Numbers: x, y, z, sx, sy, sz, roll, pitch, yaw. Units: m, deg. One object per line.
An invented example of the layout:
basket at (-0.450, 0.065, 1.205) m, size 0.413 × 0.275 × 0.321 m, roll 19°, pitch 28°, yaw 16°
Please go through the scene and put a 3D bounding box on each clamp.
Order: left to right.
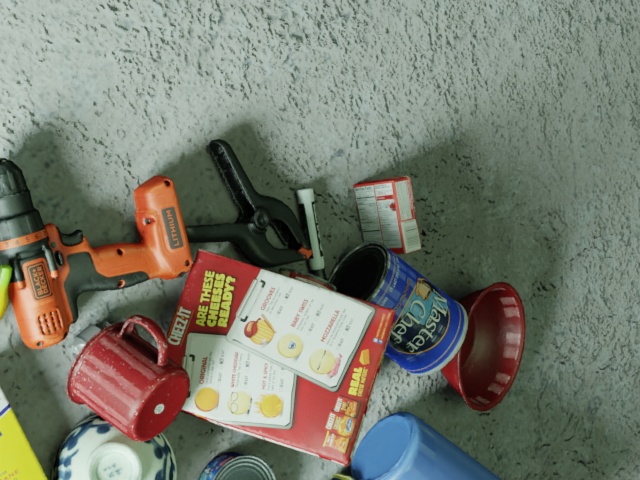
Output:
clamp at (-0.081, -0.014, 1.156) m, size 0.171 × 0.039 × 0.120 m, roll 42°, pitch 66°, yaw -27°

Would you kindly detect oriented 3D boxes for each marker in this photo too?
marker at (-0.008, 0.002, 1.220) m, size 0.020 × 0.020 × 0.121 m, roll -12°, pitch 96°, yaw -35°

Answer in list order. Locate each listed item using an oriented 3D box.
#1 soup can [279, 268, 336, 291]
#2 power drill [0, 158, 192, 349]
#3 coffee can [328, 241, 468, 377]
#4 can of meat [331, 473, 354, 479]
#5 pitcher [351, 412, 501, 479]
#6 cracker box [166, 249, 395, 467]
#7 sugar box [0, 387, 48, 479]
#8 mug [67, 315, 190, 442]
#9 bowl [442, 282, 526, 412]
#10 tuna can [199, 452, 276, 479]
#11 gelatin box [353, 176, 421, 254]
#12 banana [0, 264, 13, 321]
soup can at (-0.030, 0.090, 1.172) m, size 0.068 × 0.069 × 0.102 m, roll 28°, pitch 73°, yaw -32°
power drill at (-0.227, -0.006, 1.043) m, size 0.187 × 0.057 × 0.184 m, roll -19°, pitch 103°, yaw -31°
coffee can at (0.088, 0.081, 1.235) m, size 0.140 × 0.103 × 0.102 m, roll 37°, pitch 68°, yaw -29°
can of meat at (0.014, 0.330, 1.205) m, size 0.083 × 0.058 × 0.102 m, roll -29°, pitch 105°, yaw -30°
pitcher at (0.145, 0.319, 1.262) m, size 0.242 × 0.145 × 0.149 m, roll 42°, pitch 41°, yaw -23°
cracker box at (-0.047, 0.121, 1.092) m, size 0.214 × 0.072 × 0.164 m, roll 17°, pitch 75°, yaw 6°
sugar box at (-0.310, 0.213, 0.983) m, size 0.093 × 0.048 × 0.176 m, roll -32°, pitch 108°, yaw -32°
mug at (-0.174, 0.127, 1.006) m, size 0.093 × 0.082 × 0.117 m, roll -14°, pitch 130°, yaw -57°
bowl at (0.193, 0.128, 1.323) m, size 0.161 × 0.055 × 0.162 m, roll -15°, pitch 109°, yaw -49°
tuna can at (-0.090, 0.272, 1.145) m, size 0.085 × 0.034 × 0.086 m, roll 1°, pitch 88°, yaw -35°
gelatin box at (0.079, -0.028, 1.250) m, size 0.030 × 0.073 × 0.089 m, roll -13°, pitch 95°, yaw -36°
banana at (-0.359, 0.089, 0.952) m, size 0.197 × 0.037 × 0.069 m, roll -28°, pitch 118°, yaw -27°
